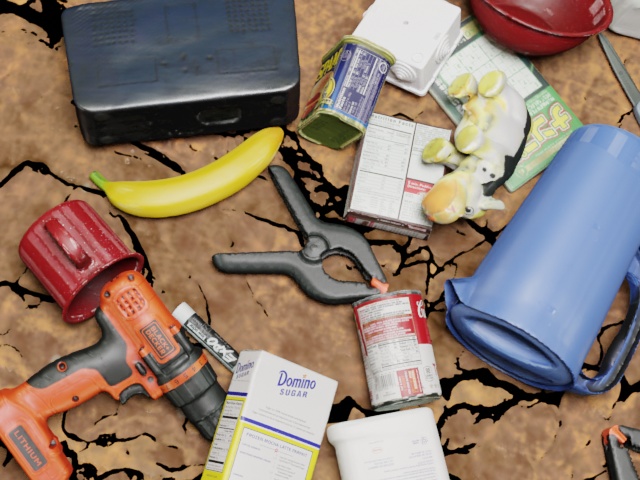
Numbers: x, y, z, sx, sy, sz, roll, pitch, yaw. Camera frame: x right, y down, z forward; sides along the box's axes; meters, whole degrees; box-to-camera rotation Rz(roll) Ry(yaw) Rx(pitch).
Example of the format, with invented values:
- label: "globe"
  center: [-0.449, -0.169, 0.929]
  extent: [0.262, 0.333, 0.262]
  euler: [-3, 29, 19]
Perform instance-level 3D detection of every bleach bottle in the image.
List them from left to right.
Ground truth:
- label: "bleach bottle"
  center: [0.078, 0.282, 0.955]
  extent: [0.102, 0.068, 0.251]
  euler: [-9, 78, -6]

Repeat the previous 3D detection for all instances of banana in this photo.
- label: "banana"
  center: [-0.124, -0.062, 1.049]
  extent: [0.197, 0.037, 0.069]
  euler: [-14, 75, -8]

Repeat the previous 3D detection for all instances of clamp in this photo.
- label: "clamp"
  center: [-0.007, 0.001, 1.039]
  extent: [0.171, 0.039, 0.120]
  euler: [21, 81, 3]
- label: "clamp"
  center: [0.337, 0.262, 0.990]
  extent: [0.210, 0.036, 0.164]
  euler: [40, 75, 10]

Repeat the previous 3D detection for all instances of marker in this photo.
- label: "marker"
  center: [-0.092, 0.106, 1.014]
  extent: [0.121, 0.020, 0.020]
  euler: [42, 76, 8]

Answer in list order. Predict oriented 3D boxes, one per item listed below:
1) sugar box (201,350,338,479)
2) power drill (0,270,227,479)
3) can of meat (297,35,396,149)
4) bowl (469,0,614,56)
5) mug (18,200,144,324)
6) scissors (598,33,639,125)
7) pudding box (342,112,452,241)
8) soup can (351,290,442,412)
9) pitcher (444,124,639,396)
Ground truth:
- label: "sugar box"
  center: [-0.052, 0.196, 0.961]
  extent: [0.093, 0.048, 0.176]
  euler: [27, 68, -30]
- label: "power drill"
  center: [-0.188, 0.148, 0.966]
  extent: [0.187, 0.057, 0.184]
  euler: [-36, 97, -10]
- label: "can of meat"
  center: [0.024, -0.142, 1.049]
  extent: [0.057, 0.102, 0.084]
  euler: [24, 76, -13]
- label: "bowl"
  center: [0.215, -0.238, 1.094]
  extent: [0.162, 0.055, 0.162]
  euler: [10, 44, -10]
- label: "mug"
  center: [-0.226, 0.014, 0.983]
  extent: [0.093, 0.117, 0.081]
  euler: [-41, 76, -9]
- label: "scissors"
  center: [0.358, -0.131, 1.114]
  extent: [0.096, 0.016, 0.202]
  euler: [-8, 75, -8]
- label: "pudding box"
  center: [0.077, -0.065, 1.064]
  extent: [0.090, 0.039, 0.113]
  euler: [13, 72, -1]
- label: "soup can"
  center: [0.072, 0.104, 1.001]
  extent: [0.068, 0.068, 0.102]
  euler: [-9, 76, -7]
- label: "pitcher"
  center: [0.241, 0.018, 1.012]
  extent: [0.145, 0.149, 0.242]
  euler: [20, 67, 37]
